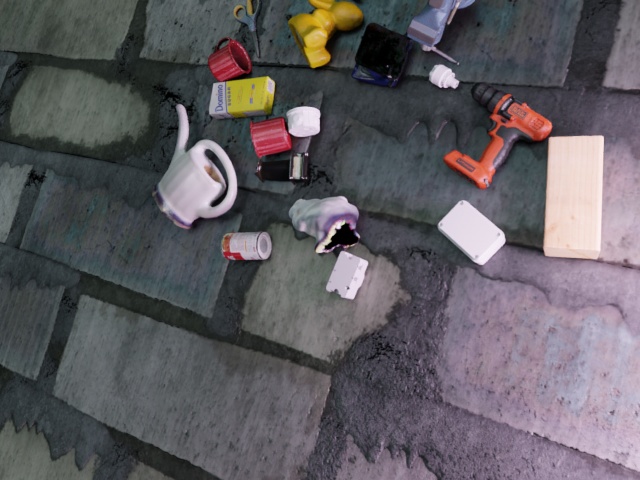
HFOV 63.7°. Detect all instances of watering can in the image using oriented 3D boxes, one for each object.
[{"bbox_3d":[-0.343,-0.179,1.334,0.223,0.103,0.353,-42,64,12],"label":"watering can"}]

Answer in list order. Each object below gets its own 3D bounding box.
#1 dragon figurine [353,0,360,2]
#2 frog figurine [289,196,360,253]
[{"bbox_3d":[0.095,-0.740,1.296,0.414,0.120,0.245,30,74,26],"label":"dragon figurine"},{"bbox_3d":[0.003,-0.057,1.139,0.138,0.120,0.162,-28,53,-18],"label":"frog figurine"}]
